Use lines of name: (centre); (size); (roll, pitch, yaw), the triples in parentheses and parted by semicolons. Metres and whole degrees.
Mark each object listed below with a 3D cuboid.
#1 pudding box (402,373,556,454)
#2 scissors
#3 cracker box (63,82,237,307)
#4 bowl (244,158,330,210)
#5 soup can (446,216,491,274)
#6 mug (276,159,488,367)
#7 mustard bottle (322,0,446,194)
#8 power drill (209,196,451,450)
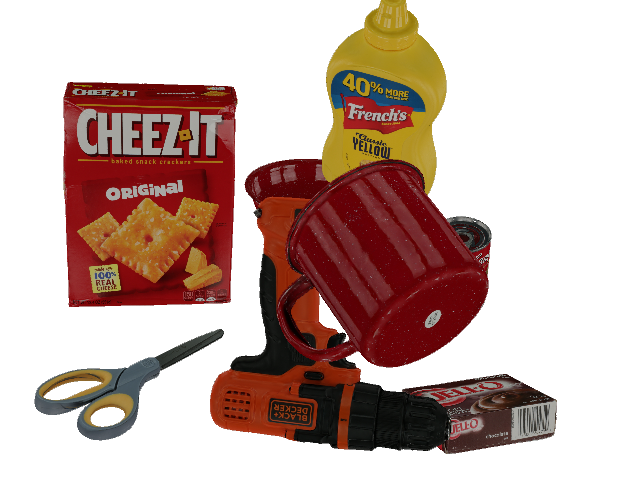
pudding box: (0.142, 0.154, 0.962); (0.113, 0.039, 0.090); (-3, 10, -20)
scissors: (-0.150, 0.126, 0.944); (0.201, 0.016, 0.096); (-12, 36, -34)
cracker box: (-0.167, -0.042, 1.050); (0.164, 0.214, 0.072); (0, 22, -9)
bowl: (-0.005, -0.035, 1.183); (0.162, 0.055, 0.162); (4, 27, -2)
soup can: (0.168, 0.032, 1.285); (0.068, 0.102, 0.068); (-1, 37, 1)
mug: (0.029, 0.023, 0.594); (0.117, 0.081, 0.093); (-34, -32, -1)
mustard bottle: (0.052, -0.115, 0.861); (0.096, 0.192, 0.058); (19, 49, 15)
power drill: (0.013, 0.063, 0.807); (0.184, 0.187, 0.057); (5, -1, 7)
